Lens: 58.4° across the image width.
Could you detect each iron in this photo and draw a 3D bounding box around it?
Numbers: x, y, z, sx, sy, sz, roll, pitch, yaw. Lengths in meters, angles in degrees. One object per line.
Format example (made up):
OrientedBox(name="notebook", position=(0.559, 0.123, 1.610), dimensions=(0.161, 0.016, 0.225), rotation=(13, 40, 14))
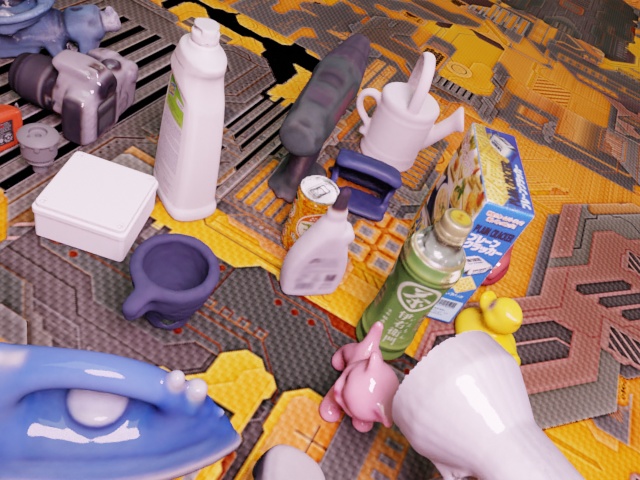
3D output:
OrientedBox(name="iron", position=(-0.184, 0.139, 0.496), dimensions=(0.259, 0.141, 0.118), rotation=(8, 46, -16))

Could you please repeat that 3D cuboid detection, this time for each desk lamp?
OrientedBox(name="desk lamp", position=(0.139, 0.216, 0.508), dimensions=(0.118, 0.213, 0.203), rotation=(-9, 53, -29))

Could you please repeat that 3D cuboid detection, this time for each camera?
OrientedBox(name="camera", position=(-0.347, -0.225, 0.803), dimensions=(0.137, 0.101, 0.143), rotation=(23, 44, -1))

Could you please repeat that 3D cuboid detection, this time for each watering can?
OrientedBox(name="watering can", position=(0.151, -0.213, 0.936), dimensions=(0.173, 0.194, 0.100), rotation=(2, 48, -21))

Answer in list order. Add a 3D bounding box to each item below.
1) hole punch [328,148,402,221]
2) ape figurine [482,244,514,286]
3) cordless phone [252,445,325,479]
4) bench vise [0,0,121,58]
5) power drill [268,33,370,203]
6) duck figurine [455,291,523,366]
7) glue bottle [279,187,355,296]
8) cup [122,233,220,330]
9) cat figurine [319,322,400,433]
OrientedBox(name="hole punch", position=(0.068, -0.100, 0.867), dimensions=(0.108, 0.091, 0.101), rotation=(21, 44, -3))
OrientedBox(name="ape figurine", position=(0.246, 0.020, 0.828), dimensions=(0.076, 0.092, 0.078), rotation=(17, 44, -7))
OrientedBox(name="cordless phone", position=(-0.008, 0.225, 0.458), dimensions=(0.094, 0.185, 0.147), rotation=(5, 47, -18))
OrientedBox(name="bench vise", position=(-0.402, -0.360, 0.822), dimensions=(0.208, 0.219, 0.121), rotation=(-13, 55, -32))
OrientedBox(name="power drill", position=(-0.004, -0.163, 0.812), dimensions=(0.075, 0.208, 0.230), rotation=(25, 44, 2))
OrientedBox(name="duck figurine", position=(0.228, 0.114, 0.735), dimensions=(0.078, 0.086, 0.104), rotation=(-5, 51, -27))
OrientedBox(name="glue bottle", position=(0.006, 0.002, 0.684), dimensions=(0.078, 0.173, 0.037), rotation=(2, 48, -21))
OrientedBox(name="cup", position=(-0.167, 0.061, 0.611), dimensions=(0.091, 0.095, 0.118), rotation=(32, 44, 9))
OrientedBox(name="cat figurine", position=(0.050, 0.145, 0.607), dimensions=(0.067, 0.117, 0.128), rotation=(20, 44, -4))
